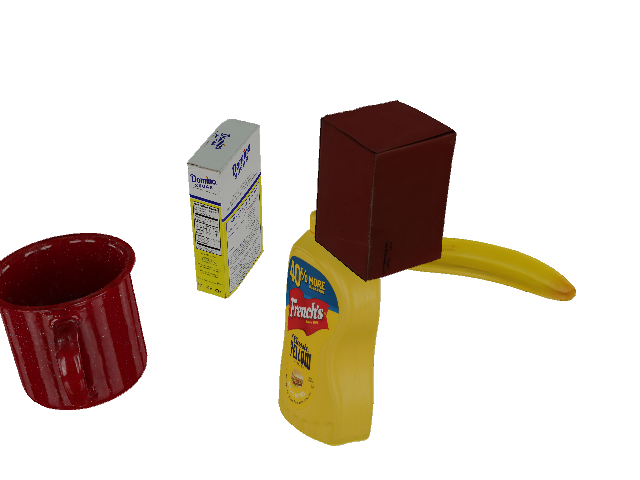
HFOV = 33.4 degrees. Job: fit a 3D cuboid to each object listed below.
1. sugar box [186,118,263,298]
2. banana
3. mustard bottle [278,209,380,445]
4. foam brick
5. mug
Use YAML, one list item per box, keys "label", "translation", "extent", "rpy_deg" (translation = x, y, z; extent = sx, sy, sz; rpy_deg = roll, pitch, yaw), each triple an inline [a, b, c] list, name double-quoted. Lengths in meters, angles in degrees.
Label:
- label: "sugar box"
  translation: [-0.100, -0.033, 1.138]
  extent: [0.048, 0.176, 0.093]
  rpy_deg: [14, 42, 18]
- label: "banana"
  translation: [0.161, 0.028, 1.092]
  extent: [0.198, 0.037, 0.069]
  rpy_deg: [8, 36, 11]
- label: "mustard bottle"
  translation: [0.008, 0.053, 0.820]
  extent: [0.058, 0.192, 0.096]
  rpy_deg: [-4, 18, -28]
- label: "foam brick"
  translation: [0.033, -0.027, 0.565]
  extent: [0.052, 0.078, 0.051]
  rpy_deg: [-16, 36, -29]
- label: "mug"
  translation: [-0.153, 0.058, 0.665]
  extent: [0.093, 0.081, 0.117]
  rpy_deg: [-12, 29, -10]
